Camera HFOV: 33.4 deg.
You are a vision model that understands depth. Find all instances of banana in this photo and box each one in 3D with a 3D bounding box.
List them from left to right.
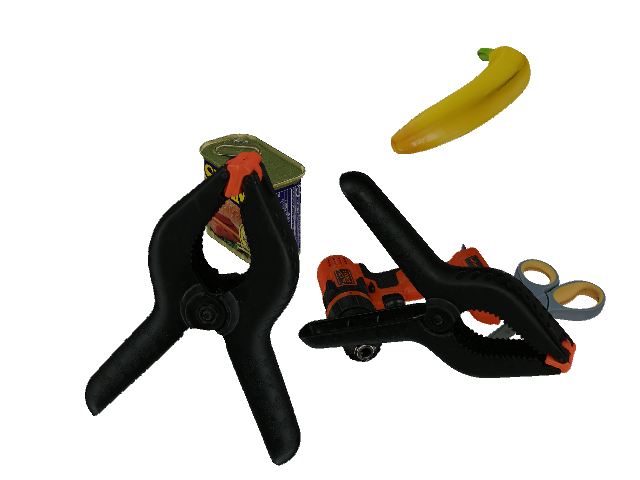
[{"bbox_3d":[0.131,-0.121,0.898,0.070,0.037,0.197,-14,20,40],"label":"banana"}]

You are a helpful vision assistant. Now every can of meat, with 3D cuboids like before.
[{"bbox_3d":[-0.060,-0.034,0.928,0.057,0.084,0.102,-21,37,-33],"label":"can of meat"}]

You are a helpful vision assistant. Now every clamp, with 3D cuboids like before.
[{"bbox_3d":[-0.066,0.036,0.563,0.120,0.171,0.039,4,17,0],"label":"clamp"},{"bbox_3d":[0.088,0.040,0.790,0.210,0.165,0.036,16,37,14],"label":"clamp"}]

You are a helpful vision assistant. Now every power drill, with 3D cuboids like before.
[{"bbox_3d":[0.096,0.064,1.151,0.187,0.057,0.184,-5,29,-8],"label":"power drill"}]

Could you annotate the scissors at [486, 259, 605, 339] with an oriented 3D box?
[{"bbox_3d":[0.180,0.056,0.971,0.201,0.016,0.096,-9,37,-38],"label":"scissors"}]
